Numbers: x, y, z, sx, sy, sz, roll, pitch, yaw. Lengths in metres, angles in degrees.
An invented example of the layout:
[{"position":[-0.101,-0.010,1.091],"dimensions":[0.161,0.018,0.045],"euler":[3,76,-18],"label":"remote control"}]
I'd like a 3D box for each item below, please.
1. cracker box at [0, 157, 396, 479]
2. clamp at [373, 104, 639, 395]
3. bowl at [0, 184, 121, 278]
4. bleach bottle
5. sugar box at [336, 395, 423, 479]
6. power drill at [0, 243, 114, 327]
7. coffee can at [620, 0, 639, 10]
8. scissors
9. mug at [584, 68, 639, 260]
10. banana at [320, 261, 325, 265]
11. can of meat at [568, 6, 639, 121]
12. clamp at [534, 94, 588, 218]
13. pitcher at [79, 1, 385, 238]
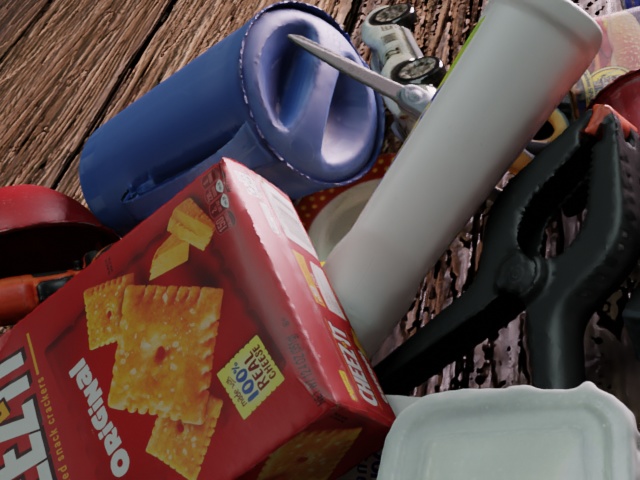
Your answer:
[{"position":[-0.085,0.084,0.552],"dimensions":[0.214,0.072,0.164],"euler":[-37,53,15],"label":"cracker box"},{"position":[0.117,0.032,0.554],"dimensions":[0.165,0.036,0.210],"euler":[34,95,51],"label":"clamp"},{"position":[-0.239,0.003,0.833],"dimensions":[0.162,0.162,0.055],"euler":[-24,69,9],"label":"bowl"},{"position":[0.059,-0.022,0.602],"dimensions":[0.250,0.068,0.102],"euler":[-55,-5,-9],"label":"bleach bottle"},{"position":[-0.019,0.128,0.565],"dimensions":[0.177,0.048,0.093],"euler":[0,61,35],"label":"sugar box"},{"position":[-0.203,0.040,0.740],"dimensions":[0.187,0.057,0.185],"euler":[-9,-5,-21],"label":"power drill"},{"position":[0.289,-0.178,0.718],"dimensions":[0.102,0.102,0.140],"euler":[-40,33,-17],"label":"coffee can"},{"position":[0.080,-0.096,0.699],"dimensions":[0.096,0.016,0.202],"euler":[-36,68,-26],"label":"scissors"},{"position":[0.210,-0.038,0.607],"dimensions":[0.117,0.093,0.081],"euler":[10,43,-3],"label":"mug"},{"position":[0.007,0.016,0.663],"dimensions":[0.197,0.069,0.037],"euler":[-24,-2,-20],"label":"banana"},{"position":[0.198,-0.104,0.676],"dimensions":[0.084,0.057,0.102],"euler":[-12,45,16],"label":"can of meat"},{"position":[0.167,-0.086,0.744],"dimensions":[0.120,0.039,0.171],"euler":[18,55,39],"label":"clamp"},{"position":[-0.084,-0.069,0.802],"dimensions":[0.243,0.149,0.145],"euler":[-20,67,45],"label":"pitcher"}]
